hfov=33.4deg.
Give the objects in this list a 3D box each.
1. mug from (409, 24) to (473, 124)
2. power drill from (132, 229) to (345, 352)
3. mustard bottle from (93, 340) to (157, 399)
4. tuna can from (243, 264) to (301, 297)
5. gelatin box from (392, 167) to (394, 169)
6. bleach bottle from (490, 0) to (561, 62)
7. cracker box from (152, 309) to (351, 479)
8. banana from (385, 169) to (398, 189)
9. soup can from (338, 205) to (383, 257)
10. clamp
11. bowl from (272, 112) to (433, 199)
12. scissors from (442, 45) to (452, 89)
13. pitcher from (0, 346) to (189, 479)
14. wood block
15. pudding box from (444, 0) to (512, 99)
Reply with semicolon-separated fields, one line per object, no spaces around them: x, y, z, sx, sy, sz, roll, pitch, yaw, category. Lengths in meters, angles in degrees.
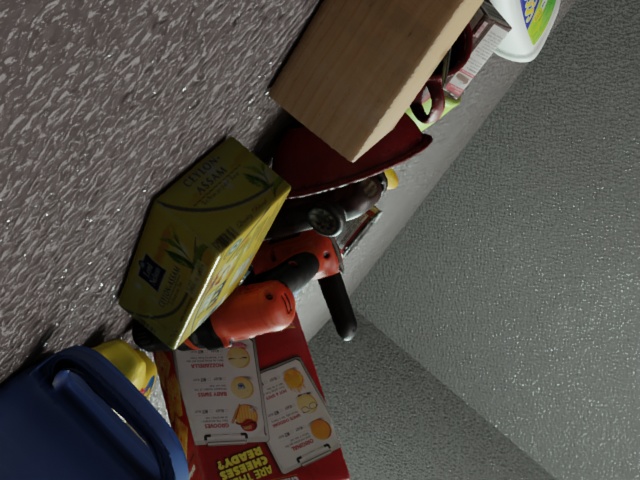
0.089;-0.164;0.996;0.093;0.117;0.082;-15;167;-18;mug
-0.074;0.051;1.053;0.185;0.057;0.187;-12;-164;32;power drill
-0.200;0.144;1.011;0.096;0.058;0.191;-45;174;-8;mustard bottle
-0.063;0.041;1.248;0.033;0.086;0.086;-50;174;-14;tuna can
0.039;-0.087;1.264;0.089;0.073;0.030;-49;173;-4;gelatin box
0.201;-0.278;1.139;0.102;0.068;0.250;-65;158;0;bleach bottle
-0.081;0.190;1.180;0.164;0.214;0.072;-7;153;-25;cracker box
0.043;-0.108;1.120;0.198;0.069;0.037;78;15;-58;banana
0.011;-0.039;1.214;0.068;0.102;0.068;-50;175;-6;soup can
-0.008;0.001;1.148;0.036;0.165;0.210;12;96;-56;clamp
0.019;-0.091;0.978;0.162;0.055;0.162;-18;-167;4;bowl
0.106;-0.206;0.914;0.096;0.016;0.201;150;-44;-68;scissors
-0.159;0.206;0.817;0.145;0.243;0.149;-46;166;-20;pitcher
0.058;-0.172;0.809;0.206;0.090;0.090;-55;172;35;wood block
0.133;-0.211;1.078;0.090;0.039;0.113;-54;-146;24;pudding box
